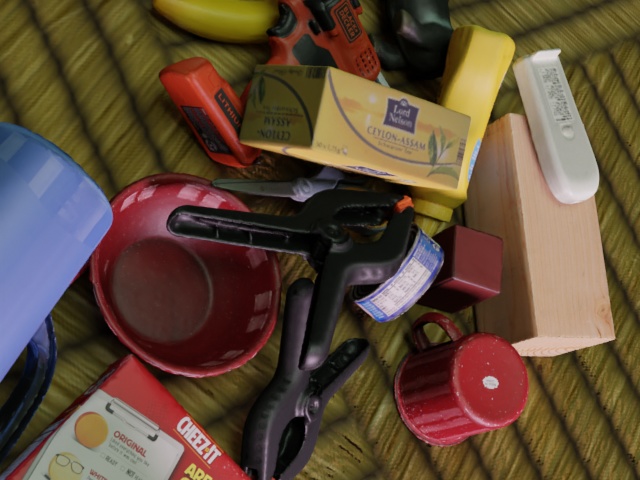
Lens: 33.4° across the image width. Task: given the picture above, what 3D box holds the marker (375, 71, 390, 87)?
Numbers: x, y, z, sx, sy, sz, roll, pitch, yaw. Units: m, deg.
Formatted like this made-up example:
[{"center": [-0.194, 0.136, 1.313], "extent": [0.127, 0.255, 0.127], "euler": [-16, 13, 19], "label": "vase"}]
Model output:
[{"center": [0.052, -0.149, 1.000], "extent": [0.020, 0.020, 0.121], "euler": [-31, 89, -32], "label": "marker"}]

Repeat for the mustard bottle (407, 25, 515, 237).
[{"center": [0.121, -0.093, 0.966], "extent": [0.058, 0.096, 0.191], "euler": [17, 93, -1], "label": "mustard bottle"}]

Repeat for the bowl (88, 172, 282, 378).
[{"center": [-0.111, 0.032, 0.827], "extent": [0.161, 0.055, 0.162], "euler": [12, 66, -30], "label": "bowl"}]

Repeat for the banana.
[{"center": [-0.053, -0.208, 0.955], "extent": [0.197, 0.037, 0.070], "euler": [-22, 75, -32], "label": "banana"}]

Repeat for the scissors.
[{"center": [-0.012, -0.058, 0.912], "extent": [0.201, 0.016, 0.096], "euler": [19, 56, -38], "label": "scissors"}]

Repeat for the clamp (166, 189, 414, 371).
[{"center": [-0.005, 0.001, 0.831], "extent": [0.165, 0.036, 0.209], "euler": [40, 42, 16], "label": "clamp"}]

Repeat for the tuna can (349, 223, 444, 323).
[{"center": [0.065, 0.028, 0.910], "extent": [0.033, 0.086, 0.086], "euler": [41, 59, -13], "label": "tuna can"}]

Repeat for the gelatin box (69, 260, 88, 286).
[{"center": [-0.223, 0.019, 0.792], "extent": [0.073, 0.030, 0.089], "euler": [45, 59, -6], "label": "gelatin box"}]

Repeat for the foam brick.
[{"center": [0.119, 0.026, 0.944], "extent": [0.051, 0.078, 0.053], "euler": [17, 66, -21], "label": "foam brick"}]

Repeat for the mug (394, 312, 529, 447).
[{"center": [0.118, 0.115, 0.912], "extent": [0.093, 0.082, 0.117], "euler": [-24, 86, -32], "label": "mug"}]

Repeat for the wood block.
[{"center": [0.196, -0.002, 0.988], "extent": [0.090, 0.090, 0.206], "euler": [4, 72, -27], "label": "wood block"}]

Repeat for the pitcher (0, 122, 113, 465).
[{"center": [-0.241, 0.050, 0.698], "extent": [0.145, 0.149, 0.242], "euler": [33, 69, 6], "label": "pitcher"}]

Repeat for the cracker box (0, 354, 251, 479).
[{"center": [-0.157, 0.213, 0.739], "extent": [0.164, 0.072, 0.213], "euler": [48, 57, -9], "label": "cracker box"}]

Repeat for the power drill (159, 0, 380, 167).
[{"center": [-0.044, -0.167, 0.895], "extent": [0.187, 0.057, 0.184], "euler": [-45, 121, -23], "label": "power drill"}]

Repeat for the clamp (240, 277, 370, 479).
[{"center": [-0.021, 0.117, 0.839], "extent": [0.120, 0.039, 0.171], "euler": [54, 52, -38], "label": "clamp"}]
